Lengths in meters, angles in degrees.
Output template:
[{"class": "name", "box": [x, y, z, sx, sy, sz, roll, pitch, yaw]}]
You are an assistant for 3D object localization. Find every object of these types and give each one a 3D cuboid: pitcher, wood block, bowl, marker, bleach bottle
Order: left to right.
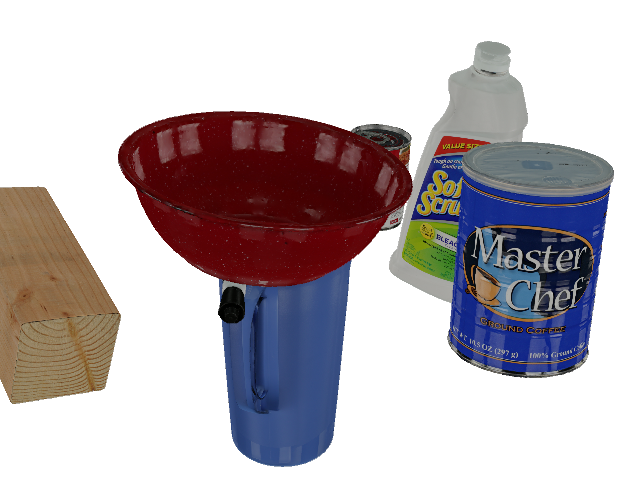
[{"class": "wood block", "box": [-0.268, 0.043, 0.985, 0.090, 0.091, 0.206, -5, 37, -34]}, {"class": "marker", "box": [-0.063, 0.022, 0.789, 0.020, 0.020, 0.121, 0, 31, -1]}, {"class": "bowl", "box": [-0.032, -0.019, 0.595, 0.162, 0.055, 0.162, 6, 25, -3]}, {"class": "pitcher", "box": [-0.041, 0.108, 1.066, 0.149, 0.243, 0.145, -11, 29, -23]}, {"class": "bleach bottle", "box": [0.129, -0.064, 0.980, 0.103, 0.251, 0.068, 27, 40, 27]}]

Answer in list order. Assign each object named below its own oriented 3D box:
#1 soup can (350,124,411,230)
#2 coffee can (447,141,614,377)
[{"class": "soup can", "box": [0.062, -0.070, 1.189, 0.068, 0.102, 0.068, 3, 28, -2]}, {"class": "coffee can", "box": [0.146, 0.011, 0.756, 0.103, 0.140, 0.103, 2, 22, -1]}]
